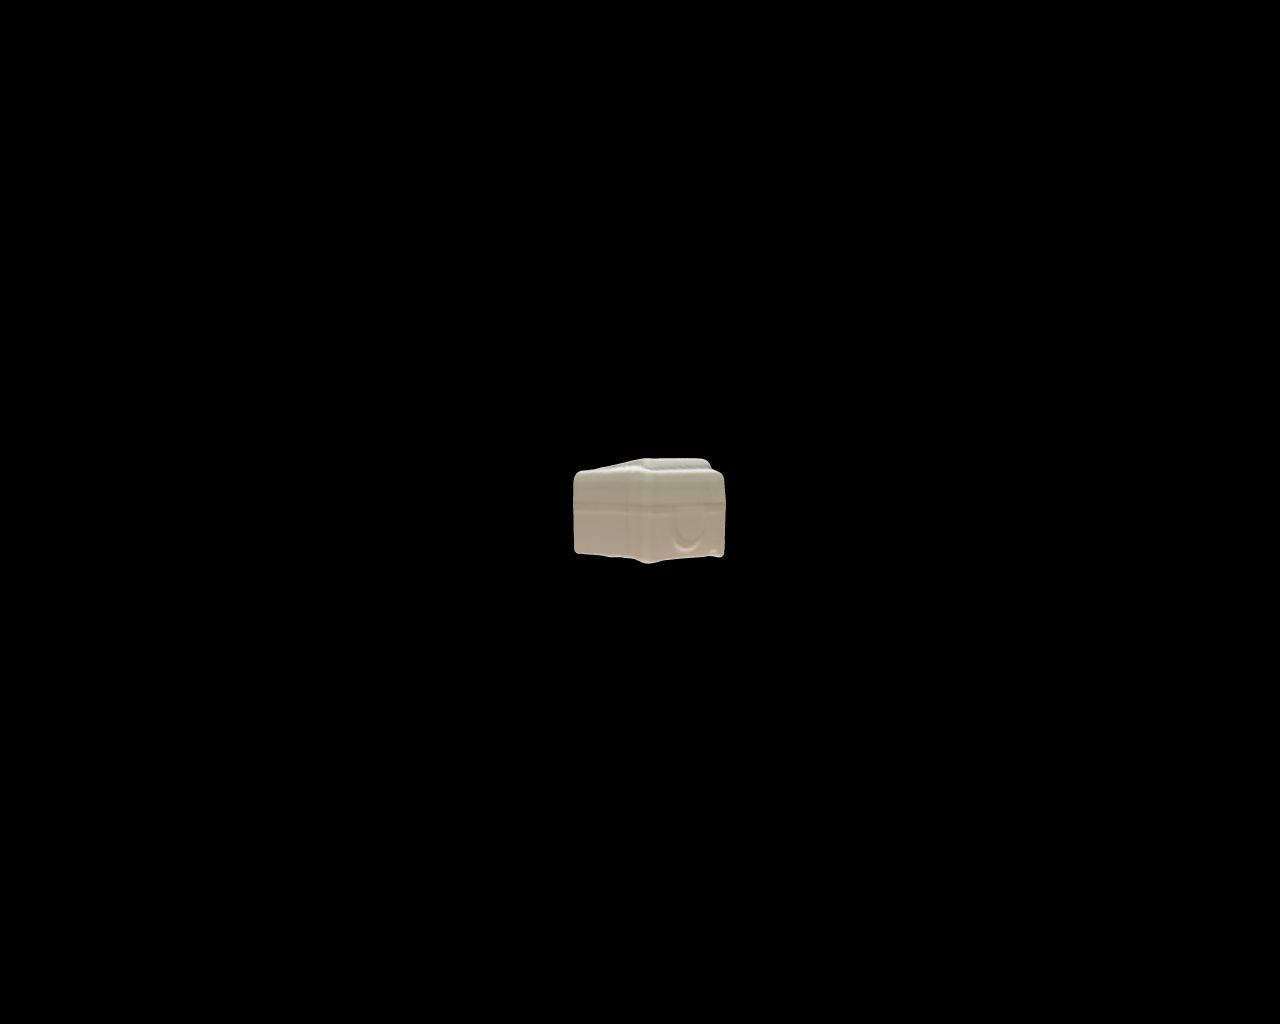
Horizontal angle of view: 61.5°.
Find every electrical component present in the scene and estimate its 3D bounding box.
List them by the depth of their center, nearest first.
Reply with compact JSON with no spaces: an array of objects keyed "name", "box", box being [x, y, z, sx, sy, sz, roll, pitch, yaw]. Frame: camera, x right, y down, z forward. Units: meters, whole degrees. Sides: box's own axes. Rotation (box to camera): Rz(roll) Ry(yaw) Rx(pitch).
[{"name":"electrical component","box":[0.001,-0.003,0.650,0.062,0.061,0.096,-2,3,-36]}]
